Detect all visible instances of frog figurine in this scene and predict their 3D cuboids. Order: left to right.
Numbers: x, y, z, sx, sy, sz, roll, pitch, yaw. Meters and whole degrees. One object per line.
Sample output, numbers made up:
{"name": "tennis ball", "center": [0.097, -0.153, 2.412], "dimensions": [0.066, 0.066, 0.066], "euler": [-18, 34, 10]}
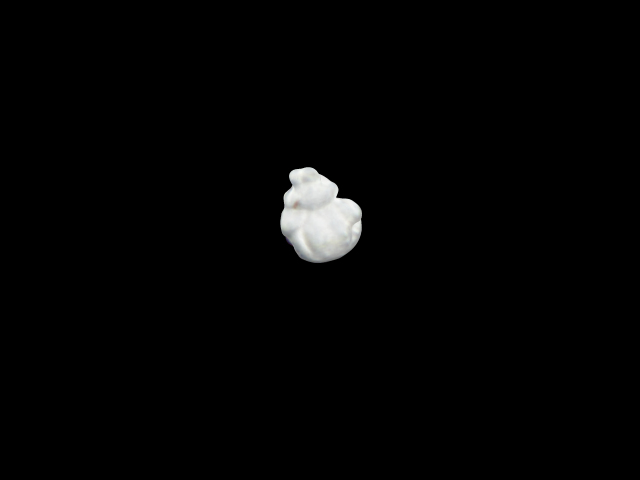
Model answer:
{"name": "frog figurine", "center": [0.003, -0.043, 0.850], "dimensions": [0.137, 0.126, 0.155], "euler": [-2, -42, -2]}
